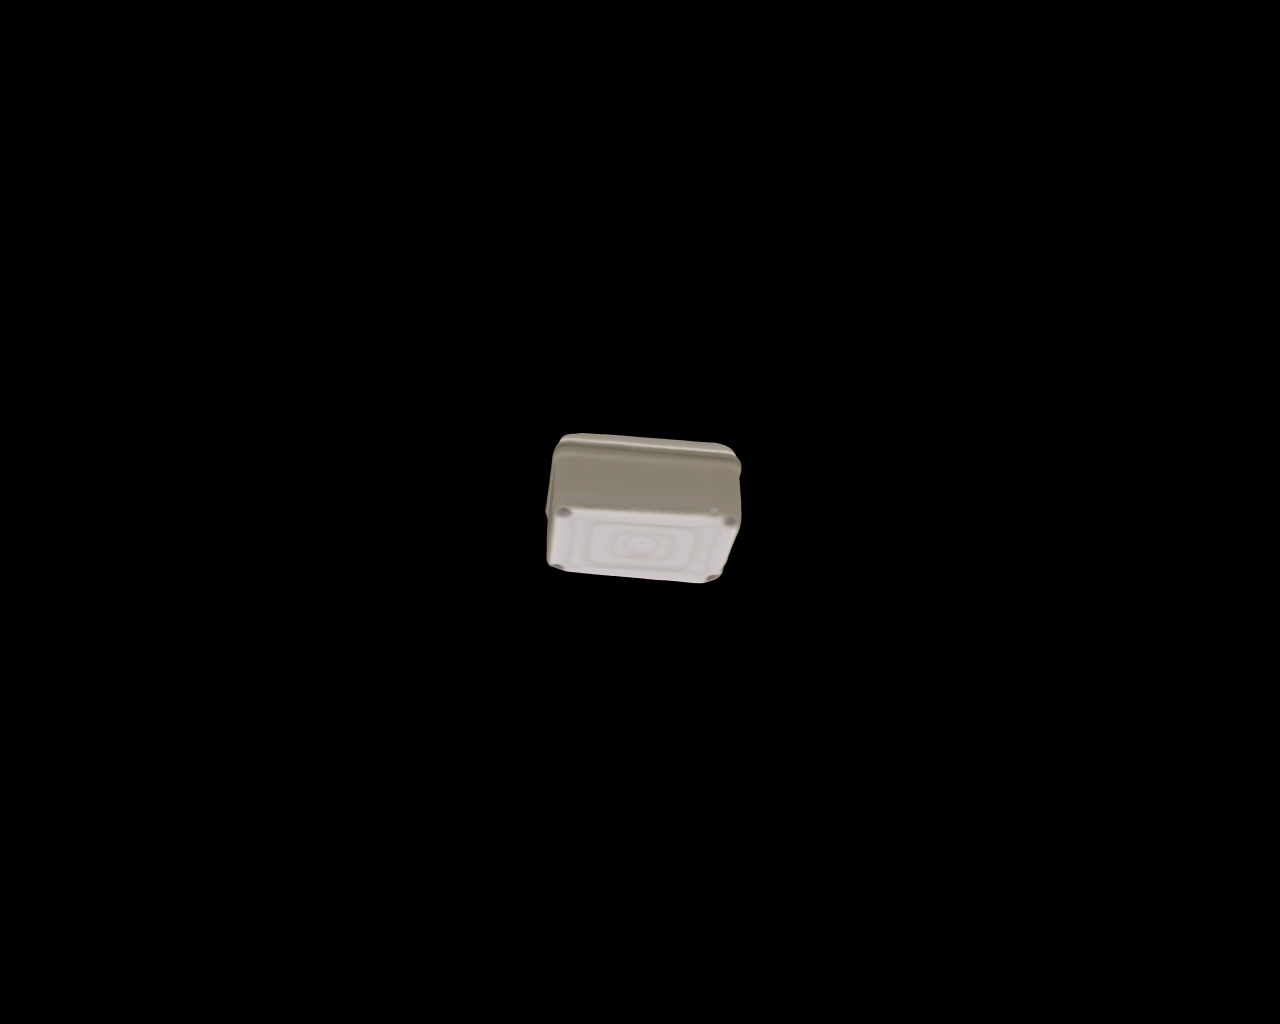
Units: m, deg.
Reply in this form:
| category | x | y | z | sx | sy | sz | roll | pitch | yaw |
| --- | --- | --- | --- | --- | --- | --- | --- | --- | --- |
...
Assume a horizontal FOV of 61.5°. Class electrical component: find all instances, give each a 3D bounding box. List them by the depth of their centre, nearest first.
| category | x | y | z | sx | sy | sz | roll | pitch | yaw |
| --- | --- | --- | --- | --- | --- | --- | --- | --- | --- |
| electrical component | 0.001 | -0.003 | 0.650 | 0.113 | 0.057 | 0.078 | 5 | -35 | -7 |
